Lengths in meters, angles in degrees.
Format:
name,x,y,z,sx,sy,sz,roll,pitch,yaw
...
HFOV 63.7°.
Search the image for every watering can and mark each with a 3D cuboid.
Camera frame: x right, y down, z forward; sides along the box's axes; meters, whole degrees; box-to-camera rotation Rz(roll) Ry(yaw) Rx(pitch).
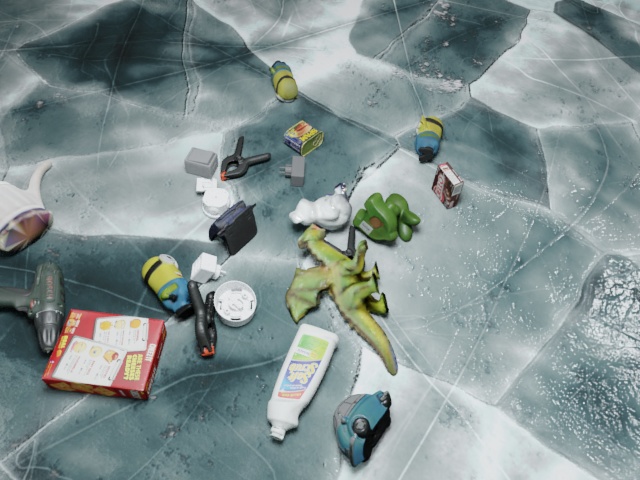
name,x,y,z,sx,sy,sz,roll,pitch,yaw
watering can,-0.790,-0.093,1.343,0.225,0.101,0.354,31,44,12

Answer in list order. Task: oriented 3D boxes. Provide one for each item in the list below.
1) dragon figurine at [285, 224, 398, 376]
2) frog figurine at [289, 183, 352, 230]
name,x,y,z,sx,sy,sz,roll,pitch,yaw
dragon figurine,0.037,0.142,1.273,0.242,0.417,0.120,-13,-21,8
frog figurine,0.004,-0.070,1.394,0.162,0.122,0.136,-34,14,-34
